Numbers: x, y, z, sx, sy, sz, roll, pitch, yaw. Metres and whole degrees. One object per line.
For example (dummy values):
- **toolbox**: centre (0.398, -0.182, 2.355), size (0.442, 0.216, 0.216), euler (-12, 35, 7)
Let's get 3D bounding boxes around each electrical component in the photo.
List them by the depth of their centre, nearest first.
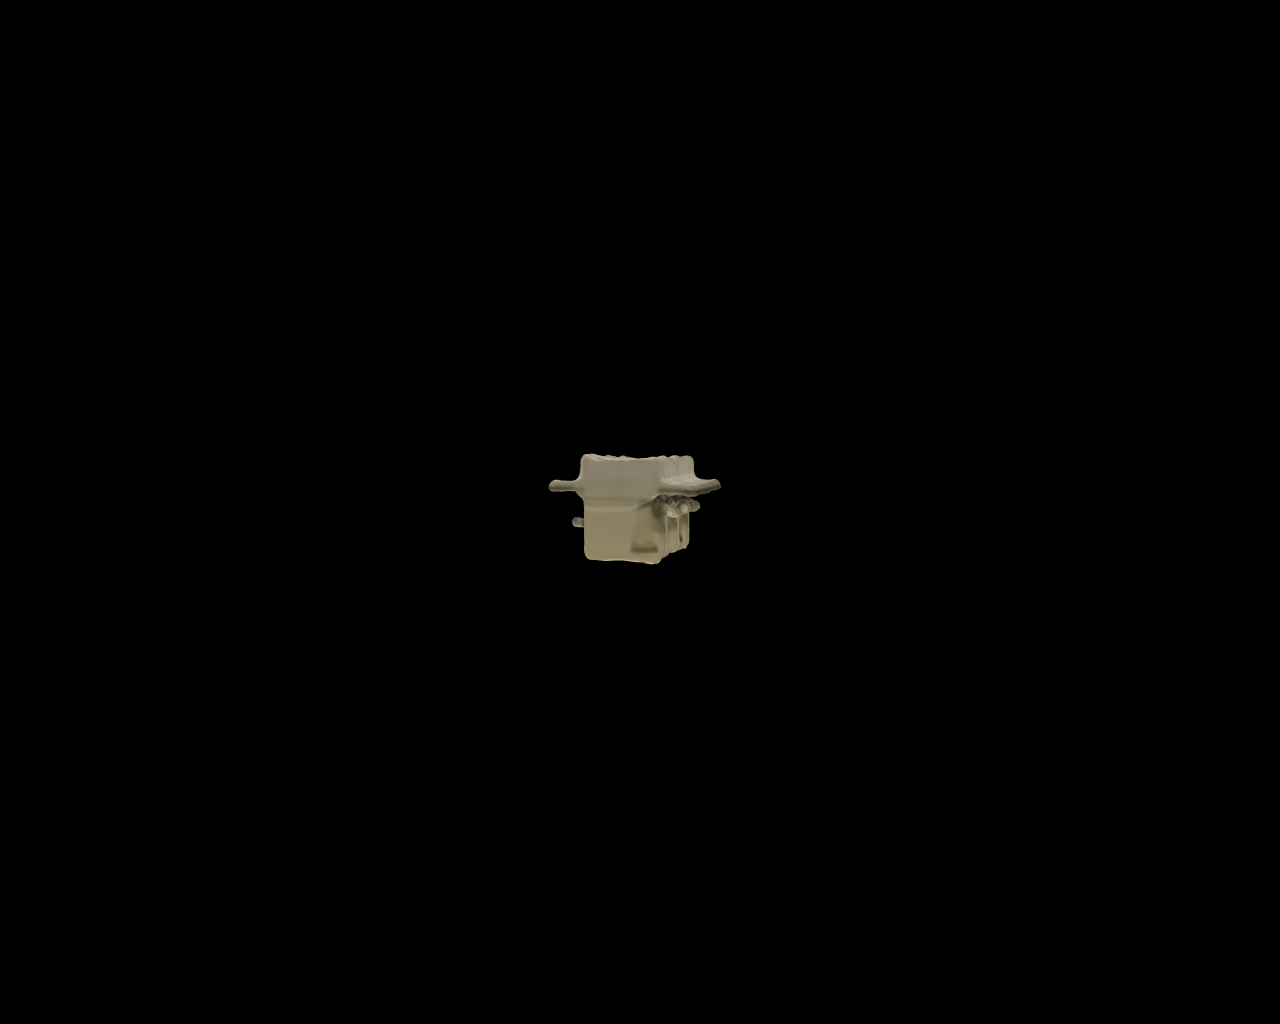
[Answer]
- **electrical component**: centre (0.001, -0.003, 0.650), size (0.079, 0.063, 0.121), euler (1, 3, 11)
